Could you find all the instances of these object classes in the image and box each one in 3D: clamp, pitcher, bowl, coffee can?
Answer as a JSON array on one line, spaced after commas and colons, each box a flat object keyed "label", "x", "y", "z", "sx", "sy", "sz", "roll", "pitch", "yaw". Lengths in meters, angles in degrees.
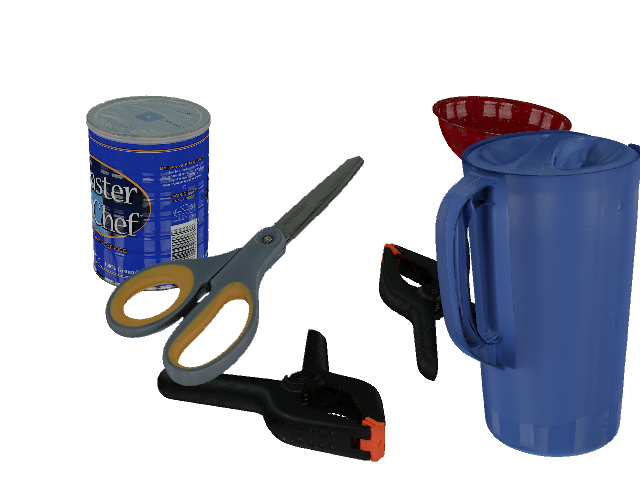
[{"label": "clamp", "x": 0.121, "y": 0.063, "z": 1.052, "sx": 0.120, "sy": 0.039, "sz": 0.171, "roll": -4, "pitch": 44, "yaw": -25}, {"label": "clamp", "x": -0.010, "y": 0.122, "z": 0.865, "sx": 0.164, "sy": 0.036, "sz": 0.210, "roll": -17, "pitch": 22, "yaw": -39}, {"label": "pitcher", "x": 0.171, "y": 0.043, "z": 0.829, "sx": 0.149, "sy": 0.243, "sz": 0.145, "roll": 0, "pitch": 19, "yaw": 12}, {"label": "bowl", "x": 0.208, "y": -0.122, "z": 1.246, "sx": 0.162, "sy": 0.055, "sz": 0.162, "roll": 4, "pitch": 23, "yaw": -2}, {"label": "coffee can", "x": -0.146, "y": -0.042, "z": 0.917, "sx": 0.103, "sy": 0.140, "sz": 0.103, "roll": 3, "pitch": 26, "yaw": -1}]

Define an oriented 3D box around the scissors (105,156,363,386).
[{"label": "scissors", "x": -0.051, "y": 0.004, "z": 0.627, "sx": 0.096, "sy": 0.016, "sz": 0.201, "roll": 12, "pitch": 45, "yaw": 17}]
